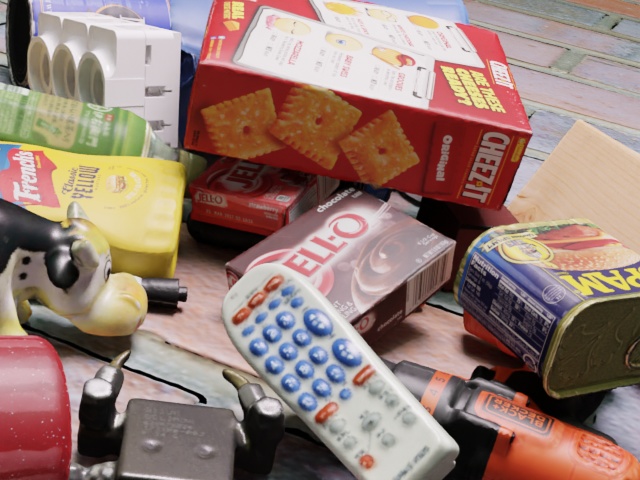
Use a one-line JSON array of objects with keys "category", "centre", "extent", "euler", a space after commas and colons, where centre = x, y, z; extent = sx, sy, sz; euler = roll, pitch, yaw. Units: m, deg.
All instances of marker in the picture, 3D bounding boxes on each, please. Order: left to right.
[{"category": "marker", "centre": [-0.139, 0.027, 0.633], "extent": [0.121, 0.020, 0.020], "euler": [5, 24, -12]}]

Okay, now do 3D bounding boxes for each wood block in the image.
[{"category": "wood block", "centre": [0.228, 0.012, 0.706], "extent": [0.090, 0.091, 0.206], "euler": [32, 9, -35]}]

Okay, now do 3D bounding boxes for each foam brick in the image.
[{"category": "foam brick", "centre": [0.104, -0.003, 0.764], "extent": [0.051, 0.053, 0.078], "euler": [4, 24, -16]}]

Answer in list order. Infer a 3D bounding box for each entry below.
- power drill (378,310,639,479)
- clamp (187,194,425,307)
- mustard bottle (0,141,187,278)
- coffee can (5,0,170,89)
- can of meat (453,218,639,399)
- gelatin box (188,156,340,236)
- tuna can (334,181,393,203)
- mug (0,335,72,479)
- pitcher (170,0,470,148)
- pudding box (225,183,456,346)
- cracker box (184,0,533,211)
[{"category": "power drill", "centre": [0.092, 0.073, 0.587], "extent": [0.184, 0.057, 0.187], "euler": [22, 29, 15]}, {"category": "clamp", "centre": [-0.005, 0.001, 0.730], "extent": [0.120, 0.039, 0.172], "euler": [-29, 44, -32]}, {"category": "mustard bottle", "centre": [-0.183, -0.022, 0.673], "extent": [0.191, 0.058, 0.096], "euler": [7, 42, -6]}, {"category": "coffee can", "centre": [-0.206, -0.185, 0.974], "extent": [0.140, 0.103, 0.103], "euler": [-3, 27, -28]}, {"category": "can of meat", "centre": [0.133, 0.032, 0.559], "extent": [0.101, 0.057, 0.084], "euler": [-5, 31, -31]}, {"category": "gelatin box", "centre": [-0.036, -0.038, 0.725], "extent": [0.073, 0.030, 0.089], "euler": [14, 33, 21]}, {"category": "tuna can", "centre": [0.016, -0.057, 0.806], "extent": [0.033, 0.086, 0.086], "euler": [-12, 33, -39]}, {"category": "mug", "centre": [-0.156, 0.081, 0.439], "extent": [0.081, 0.093, 0.117], "euler": [2, -12, -31]}, {"category": "pitcher", "centre": [-0.002, -0.149, 0.896], "extent": [0.243, 0.145, 0.149], "euler": [-2, 52, -1]}, {"category": "pudding box", "centre": [0.013, 0.020, 0.649], "extent": [0.090, 0.039, 0.113], "euler": [32, 49, 33]}, {"category": "cracker box", "centre": [0.023, -0.105, 0.734], "extent": [0.213, 0.072, 0.164], "euler": [12, 33, -8]}]
